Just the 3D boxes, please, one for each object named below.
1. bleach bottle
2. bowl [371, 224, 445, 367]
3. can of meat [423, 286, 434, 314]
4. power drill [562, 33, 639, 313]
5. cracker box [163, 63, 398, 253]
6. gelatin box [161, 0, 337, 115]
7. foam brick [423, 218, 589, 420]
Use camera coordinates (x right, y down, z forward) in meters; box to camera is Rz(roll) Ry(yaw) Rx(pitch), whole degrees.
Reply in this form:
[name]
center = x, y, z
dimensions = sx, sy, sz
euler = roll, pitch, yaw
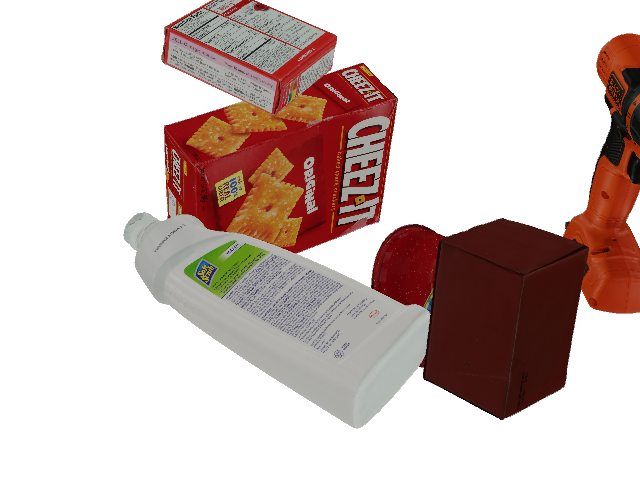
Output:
[bleach bottle]
center = -0.046, 0.040, 0.820
dimensions = 0.251, 0.068, 0.102
euler = 29, 51, 25
[bowl]
center = 0.130, 0.058, 1.175
dimensions = 0.161, 0.162, 0.055
euler = 0, -8, -44
[can of meat]
center = 0.146, 0.063, 0.967
dimensions = 0.084, 0.057, 0.102
euler = 24, 42, 20
[power drill]
center = 0.238, -0.039, 0.801
dimensions = 0.057, 0.188, 0.184
euler = 3, 35, -4
[cracker box]
center = -0.038, -0.058, 1.010
dimensions = 0.213, 0.164, 0.072
euler = -20, 51, -24
[gelatin box]
center = -0.045, -0.122, 0.686
dimensions = 0.089, 0.030, 0.073
euler = 26, 42, 17
[foam brick]
center = 0.088, 0.036, 0.512
dimensions = 0.052, 0.078, 0.051
euler = -17, 31, -41
